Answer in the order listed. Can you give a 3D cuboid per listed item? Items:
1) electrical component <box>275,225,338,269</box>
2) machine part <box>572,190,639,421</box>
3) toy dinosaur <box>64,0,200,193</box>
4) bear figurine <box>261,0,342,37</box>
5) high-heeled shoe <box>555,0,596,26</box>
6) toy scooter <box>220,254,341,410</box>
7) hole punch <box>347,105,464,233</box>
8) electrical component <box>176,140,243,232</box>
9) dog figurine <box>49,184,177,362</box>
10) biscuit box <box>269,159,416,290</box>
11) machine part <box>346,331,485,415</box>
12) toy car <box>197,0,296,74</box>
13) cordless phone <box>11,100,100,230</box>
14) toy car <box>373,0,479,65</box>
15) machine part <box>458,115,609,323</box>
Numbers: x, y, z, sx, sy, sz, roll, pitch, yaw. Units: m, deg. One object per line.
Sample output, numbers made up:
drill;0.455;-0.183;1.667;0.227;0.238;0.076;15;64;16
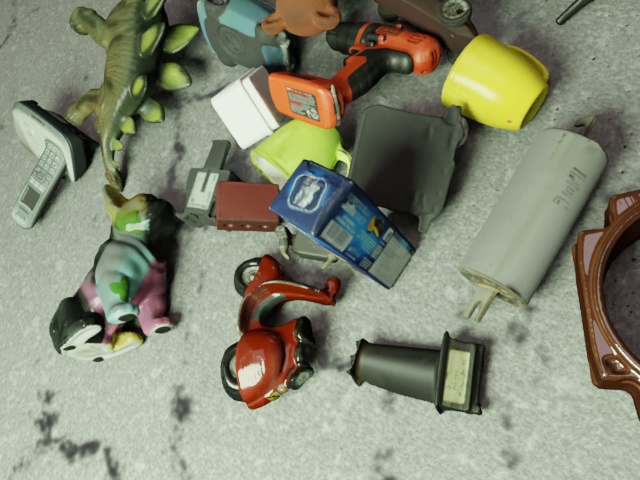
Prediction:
electrical component;-0.002;-0.003;0.651;0.102;0.045;0.078;15;79;28
machine part;0.330;0.052;0.452;0.201;0.087;0.201;-7;69;22
toy dinosaur;-0.283;-0.307;0.832;0.199;0.105;0.471;7;92;29
bear figurine;-0.009;-0.358;0.716;0.120;0.131;0.196;4;40;24
high-heeled shoe;0.260;-0.362;0.608;0.249;0.086;0.145;42;116;-2
toy scooter;-0.040;0.097;0.615;0.135;0.075;0.184;-9;62;21
hole punch;0.092;-0.088;0.614;0.116;0.092;0.142;13;94;-1
electrical component;-0.146;-0.075;0.745;0.075;0.047;0.119;4;72;26
dog figurine;-0.277;0.035;0.733;0.192;0.108;0.219;-26;57;17
biscuit box;0.031;-0.009;0.546;0.063;0.202;0.059;32;87;32
machine part;0.098;0.134;0.557;0.139;0.039;0.084;1;79;23
toy car;-0.092;-0.311;0.784;0.162;0.109;0.103;26;65;22
cordless phone;-0.472;-0.121;0.890;0.147;0.088;0.184;34;95;16
toy car;0.130;-0.293;0.677;0.053;0.089;0.202;-44;59;-1
machine part;0.214;-0.023;0.539;0.079;0.079;0.243;30;85;31
